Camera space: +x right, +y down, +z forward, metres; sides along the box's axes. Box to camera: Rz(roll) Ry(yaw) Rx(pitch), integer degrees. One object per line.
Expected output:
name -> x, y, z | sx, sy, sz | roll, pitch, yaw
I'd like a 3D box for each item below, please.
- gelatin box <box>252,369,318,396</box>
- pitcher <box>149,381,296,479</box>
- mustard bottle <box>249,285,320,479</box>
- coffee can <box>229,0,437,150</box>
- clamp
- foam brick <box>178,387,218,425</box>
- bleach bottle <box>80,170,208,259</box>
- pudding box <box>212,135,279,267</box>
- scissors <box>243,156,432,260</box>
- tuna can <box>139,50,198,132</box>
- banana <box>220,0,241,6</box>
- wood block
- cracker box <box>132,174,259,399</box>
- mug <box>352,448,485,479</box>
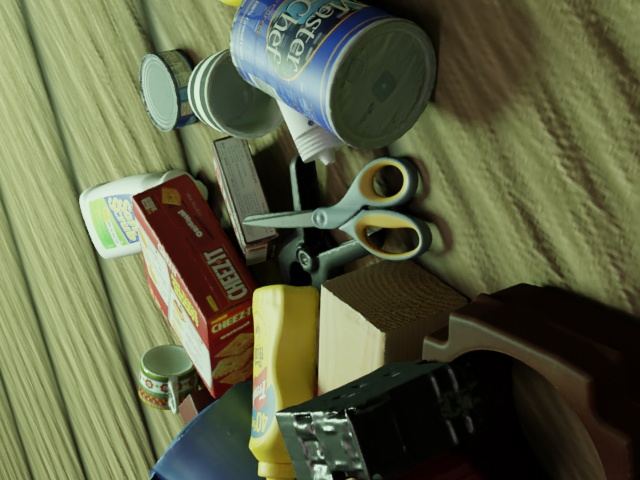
gelatin box -> -0.032, 0.156, 1.135 | 0.089, 0.030, 0.073 | -40, 71, 56
pitcher -> -0.053, 0.276, 1.072 | 0.243, 0.144, 0.149 | 45, 110, 6
mustard bottle -> -0.034, 0.139, 0.974 | 0.096, 0.058, 0.191 | 159, 114, -70
coffee can -> 0.008, -0.144, 0.843 | 0.140, 0.102, 0.103 | 37, 135, 44
clamp -> -0.007, 0.001, 1.004 | 0.120, 0.039, 0.172 | 58, 142, 21
foam brick -> -0.117, 0.196, 1.243 | 0.051, 0.078, 0.053 | 62, 147, 13
bleach bottle -> -0.204, -0.041, 1.270 | 0.251, 0.067, 0.102 | -16, 94, 57
pudding box -> -0.075, -0.039, 1.054 | 0.090, 0.039, 0.113 | 103, 148, -75
scissors -> 0.012, -0.037, 0.927 | 0.202, 0.016, 0.096 | 17, 108, 35
tuna can -> -0.163, -0.164, 1.165 | 0.086, 0.033, 0.086 | 33, 132, 45
banana -> -0.055, -0.251, 0.947 | 0.198, 0.037, 0.069 | -10, 100, 58
wood block -> 0.058, 0.130, 0.923 | 0.090, 0.090, 0.206 | 36, 135, 44
cracker box -> -0.126, 0.054, 1.142 | 0.164, 0.072, 0.214 | 56, 161, 23
mug -> 0.075, 0.213, 0.786 | 0.093, 0.081, 0.117 | 34, 133, 45
